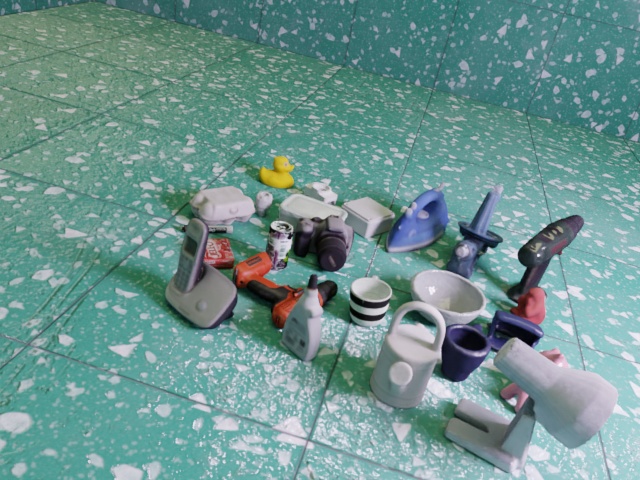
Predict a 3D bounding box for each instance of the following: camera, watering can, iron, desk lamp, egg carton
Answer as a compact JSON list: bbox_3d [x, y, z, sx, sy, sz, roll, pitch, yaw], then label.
[{"bbox_3d":[0.012,0.005,1.355,0.143,0.101,0.136,9,30,-7],"label":"camera"},{"bbox_3d":[0.157,0.196,0.994,0.101,0.194,0.172,9,30,-6],"label":"watering can"},{"bbox_3d":[0.262,-0.065,1.528,0.118,0.141,0.259,28,33,25],"label":"iron"},{"bbox_3d":[0.333,0.269,0.918,0.202,0.213,0.118,24,32,19],"label":"desk lamp"},{"bbox_3d":[-0.244,-0.083,1.437,0.151,0.069,0.107,-14,39,-37],"label":"egg carton"}]

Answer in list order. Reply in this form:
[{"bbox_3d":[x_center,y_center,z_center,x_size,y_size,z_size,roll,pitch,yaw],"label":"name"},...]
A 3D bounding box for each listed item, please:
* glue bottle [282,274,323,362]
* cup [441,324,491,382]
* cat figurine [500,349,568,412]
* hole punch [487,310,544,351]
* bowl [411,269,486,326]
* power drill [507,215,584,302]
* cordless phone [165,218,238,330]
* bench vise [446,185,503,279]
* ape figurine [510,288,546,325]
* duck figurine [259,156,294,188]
[{"bbox_3d":[-0.024,0.136,1.047,0.037,0.173,0.078,-18,41,-41],"label":"glue bottle"},{"bbox_3d":[0.274,0.217,1.102,0.091,0.095,0.118,27,33,23],"label":"cup"},{"bbox_3d":[0.412,0.253,1.071,0.128,0.118,0.067,-10,37,-34],"label":"cat figurine"},{"bbox_3d":[0.412,0.186,1.210,0.108,0.091,0.101,22,31,15],"label":"hole punch"},{"bbox_3d":[0.271,0.139,1.253,0.167,0.075,0.167,10,30,-5],"label":"bowl"},{"bbox_3d":[0.535,0.049,1.372,0.230,0.208,0.075,-18,42,-41],"label":"power drill"},{"bbox_3d":[-0.219,0.063,1.084,0.147,0.185,0.094,30,34,27],"label":"cordless phone"},{"bbox_3d":[0.404,-0.019,1.427,0.121,0.220,0.207,17,30,8],"label":"bench vise"},{"bbox_3d":[0.481,0.147,1.303,0.076,0.092,0.078,24,32,19],"label":"ape figurine"},{"bbox_3d":[-0.123,-0.204,1.672,0.104,0.086,0.077,10,30,-4],"label":"duck figurine"}]
